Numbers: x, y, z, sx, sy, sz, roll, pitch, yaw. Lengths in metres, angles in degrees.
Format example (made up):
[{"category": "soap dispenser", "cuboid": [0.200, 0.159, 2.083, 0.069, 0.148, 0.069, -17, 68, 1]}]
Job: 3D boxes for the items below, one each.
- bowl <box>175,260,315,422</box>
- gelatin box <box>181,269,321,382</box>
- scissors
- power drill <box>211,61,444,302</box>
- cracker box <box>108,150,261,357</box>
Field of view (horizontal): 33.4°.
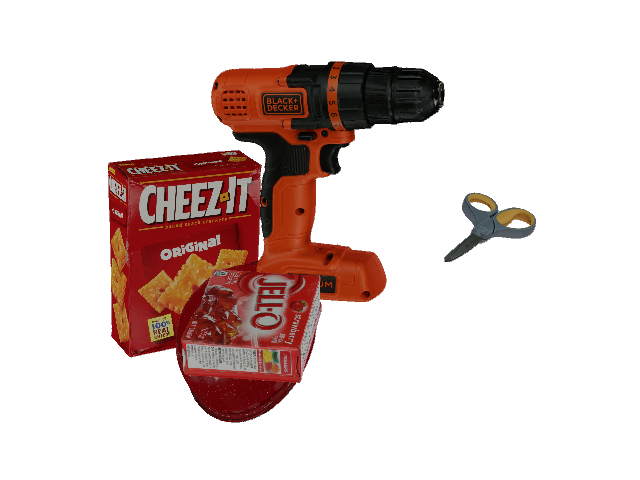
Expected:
[{"category": "bowl", "cuboid": [-0.083, 0.084, 0.993, 0.162, 0.162, 0.055, 0, -21, 40]}, {"category": "gelatin box", "cuboid": [-0.041, 0.051, 0.674, 0.073, 0.030, 0.089, 3, 29, 9]}, {"category": "scissors", "cuboid": [0.168, -0.018, 1.195, 0.201, 0.016, 0.096, -13, 39, -45]}, {"category": "power drill", "cuboid": [0.010, -0.048, 0.840, 0.185, 0.188, 0.057, 3, 19, 21]}, {"category": "cracker box", "cuboid": [-0.154, 0.014, 1.222, 0.163, 0.214, 0.072, -9, 24, -29]}]
